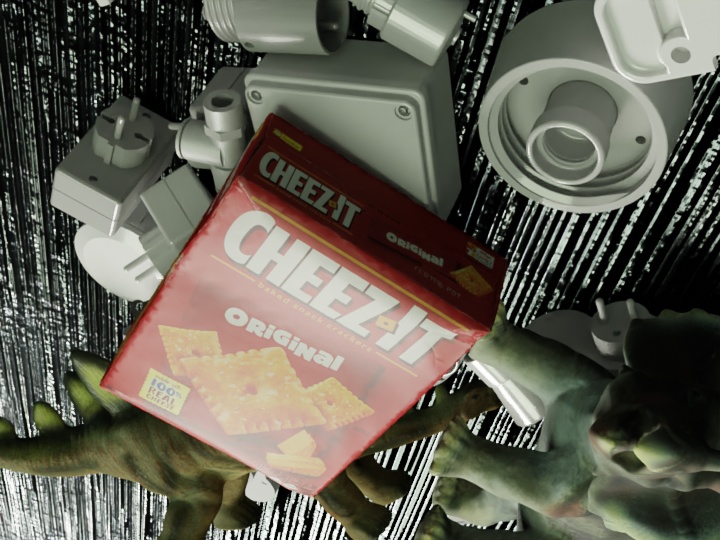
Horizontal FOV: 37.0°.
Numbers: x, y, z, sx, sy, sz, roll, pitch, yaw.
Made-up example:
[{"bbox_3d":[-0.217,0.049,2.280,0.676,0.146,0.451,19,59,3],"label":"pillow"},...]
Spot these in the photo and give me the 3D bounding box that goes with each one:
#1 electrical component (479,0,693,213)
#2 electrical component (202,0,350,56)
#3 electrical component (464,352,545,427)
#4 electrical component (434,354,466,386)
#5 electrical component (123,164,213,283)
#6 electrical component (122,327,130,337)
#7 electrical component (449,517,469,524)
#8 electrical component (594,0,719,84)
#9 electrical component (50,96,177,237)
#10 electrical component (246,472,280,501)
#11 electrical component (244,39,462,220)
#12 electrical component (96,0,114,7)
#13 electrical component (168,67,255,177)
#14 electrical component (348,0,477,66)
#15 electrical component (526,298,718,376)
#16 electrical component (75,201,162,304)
[{"bbox_3d":[0.115,-0.079,0.564,0.108,0.060,0.108,16,138,14],"label":"electrical component"},{"bbox_3d":[-0.051,-0.144,0.603,0.081,0.043,0.043,7,136,23],"label":"electrical component"},{"bbox_3d":[0.104,0.071,0.743,0.065,0.044,0.044,45,137,-12],"label":"electrical component"},{"bbox_3d":[0.038,0.035,0.738,0.079,0.044,0.077,27,140,1],"label":"electrical component"},{"bbox_3d":[-0.124,-0.017,0.725,0.047,0.076,0.083,55,177,26],"label":"electrical component"},{"bbox_3d":[-0.164,0.077,0.897,0.066,0.048,0.055,11,129,20],"label":"electrical component"},{"bbox_3d":[0.089,0.189,0.877,0.040,0.040,0.046,46,143,-20],"label":"electrical component"},{"bbox_3d":[0.162,-0.128,0.486,0.095,0.059,0.053,-6,129,34],"label":"electrical component"},{"bbox_3d":[-0.155,-0.080,0.696,0.047,0.083,0.075,29,140,-1],"label":"electrical component"},{"bbox_3d":[-0.101,0.158,0.923,0.052,0.073,0.138,13,138,17],"label":"electrical component"},{"bbox_3d":[-0.001,-0.077,0.634,0.109,0.056,0.108,9,136,21],"label":"electrical component"},{"bbox_3d":[-0.112,-0.187,0.555,0.050,0.089,0.055,-7,129,33],"label":"electrical component"},{"bbox_3d":[-0.087,-0.082,0.684,0.076,0.047,0.083,7,135,23],"label":"electrical component"},{"bbox_3d":[0.021,-0.140,0.568,0.078,0.040,0.040,29,140,-1],"label":"electrical component"},{"bbox_3d":[0.166,0.045,0.671,0.138,0.052,0.073,0,133,29],"label":"electrical component"},{"bbox_3d":[-0.164,-0.018,0.792,0.080,0.051,0.080,16,138,15],"label":"electrical component"}]
